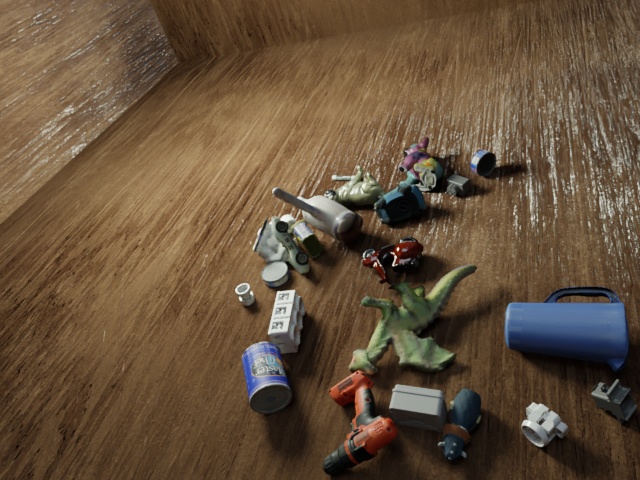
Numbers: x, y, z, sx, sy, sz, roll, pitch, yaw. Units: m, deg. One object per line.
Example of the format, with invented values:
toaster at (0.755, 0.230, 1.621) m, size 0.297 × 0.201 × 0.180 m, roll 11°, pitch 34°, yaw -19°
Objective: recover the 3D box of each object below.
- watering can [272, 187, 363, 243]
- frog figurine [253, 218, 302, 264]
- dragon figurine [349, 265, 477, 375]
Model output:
watering can at (0.005, -0.081, 1.610) m, size 0.226 × 0.346 × 0.103 m, roll 30°, pitch 97°, yaw 26°
frog figurine at (-0.129, 0.018, 1.688) m, size 0.159 × 0.120 × 0.140 m, roll 23°, pitch 57°, yaw -3°
dragon figurine at (0.252, 0.218, 1.288) m, size 0.410 × 0.119 × 0.248 m, roll -22°, pitch 54°, yaw 0°
